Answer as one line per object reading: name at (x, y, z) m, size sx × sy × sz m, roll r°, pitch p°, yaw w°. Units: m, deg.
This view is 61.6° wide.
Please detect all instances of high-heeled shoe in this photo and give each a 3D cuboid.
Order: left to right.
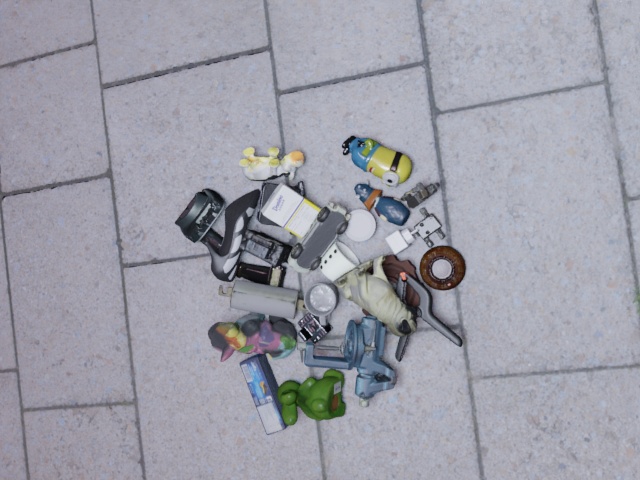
high-heeled shoe at (-0.209, -0.009, 1.427) m, size 0.086 × 0.145 × 0.249 m, roll 14°, pitch 54°, yaw 43°

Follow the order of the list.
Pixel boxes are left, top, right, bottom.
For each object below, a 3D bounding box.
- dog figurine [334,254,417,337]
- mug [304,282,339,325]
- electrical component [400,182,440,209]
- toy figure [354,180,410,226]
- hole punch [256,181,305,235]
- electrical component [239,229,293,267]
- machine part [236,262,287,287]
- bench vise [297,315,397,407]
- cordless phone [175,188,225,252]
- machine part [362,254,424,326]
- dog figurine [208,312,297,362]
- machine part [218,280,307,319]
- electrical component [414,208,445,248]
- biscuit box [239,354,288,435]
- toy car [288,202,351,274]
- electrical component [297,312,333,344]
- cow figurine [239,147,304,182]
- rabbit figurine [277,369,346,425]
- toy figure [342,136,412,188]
dog figurine at (0.130, 0.149, 1.269) m, size 0.121 × 0.172 × 0.190 m, roll -29°, pitch 91°, yaw -23°
mug at (0.015, 0.155, 1.356) m, size 0.081 × 0.107 × 0.109 m, roll -10°, pitch 91°, yaw 15°
electrical component at (0.240, -0.112, 1.308) m, size 0.078 × 0.102 × 0.045 m, roll -37°, pitch 87°, yaw -11°
toy figure at (0.151, -0.090, 1.348) m, size 0.155 × 0.064 × 0.057 m, roll 34°, pitch 135°, yaw 17°
hole punch at (-0.108, -0.092, 1.408) m, size 0.116 × 0.092 × 0.142 m, roll 9°, pitch 93°, yaw -18°
electrical component at (-0.139, 0.020, 1.382) m, size 0.115 × 0.134 × 0.058 m, roll 24°, pitch 95°, yaw 15°
machine part at (-0.159, 0.092, 1.437) m, size 0.139 × 0.039 × 0.084 m, roll 9°, pitch 100°, yaw 12°
bench vise at (0.062, 0.287, 1.292) m, size 0.241 × 0.129 × 0.223 m, roll 6°, pitch 100°, yaw -8°
cordless phone at (-0.284, -0.036, 1.459) m, size 0.184 × 0.089 × 0.146 m, roll 39°, pitch 98°, yaw 0°
machine part at (0.173, 0.123, 1.341) m, size 0.180 × 0.056 × 0.179 m, roll 0°, pitch 90°, yaw 16°
dog figurine at (-0.171, 0.249, 1.347) m, size 0.192 × 0.219 × 0.108 m, roll 19°, pitch 98°, yaw 14°
machine part at (-0.142, 0.154, 1.389) m, size 0.243 × 0.079 × 0.079 m, roll 9°, pitch 92°, yaw -1°
electrical component at (0.266, -0.032, 1.335) m, size 0.063 × 0.021 × 0.094 m, roll -36°, pitch 82°, yaw 12°
biscuit box at (-0.143, 0.401, 1.417) m, size 0.059 × 0.063 × 0.202 m, roll -24°, pitch 83°, yaw 14°
toy car at (-0.003, -0.004, 1.339) m, size 0.073 × 0.056 × 0.201 m, roll 33°, pitch 101°, yaw -16°
electrical component at (-0.017, 0.219, 1.357) m, size 0.048 × 0.119 × 0.075 m, roll -43°, pitch 77°, yaw 11°
cow figurine at (-0.120, -0.189, 1.406) m, size 0.167 × 0.098 × 0.068 m, roll 1°, pitch 57°, yaw 8°
rabbit figurine at (-0.039, 0.406, 1.359) m, size 0.170 × 0.159 × 0.121 m, roll -2°, pitch 99°, yaw 29°
toy figure at (0.144, -0.202, 1.339) m, size 0.180 × 0.082 × 0.089 m, roll 36°, pitch 101°, yaw 14°
